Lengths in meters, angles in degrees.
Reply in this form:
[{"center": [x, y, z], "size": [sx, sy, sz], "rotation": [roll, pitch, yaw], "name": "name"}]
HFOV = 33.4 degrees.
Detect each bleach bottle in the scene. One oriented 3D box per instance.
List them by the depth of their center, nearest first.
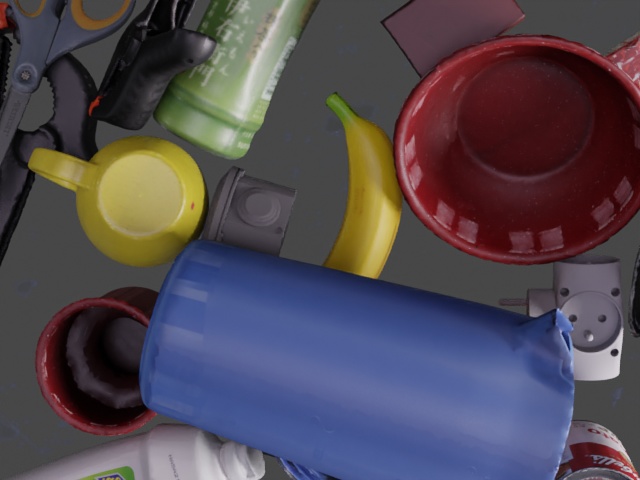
[{"center": [-0.152, 0.197, 0.747], "size": [0.251, 0.068, 0.102], "rotation": [-21, 93, 16], "name": "bleach bottle"}]

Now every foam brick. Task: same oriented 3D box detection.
[{"center": [0.086, -0.142, 0.689], "size": [0.078, 0.053, 0.051], "rotation": [-34, 93, 10], "name": "foam brick"}]

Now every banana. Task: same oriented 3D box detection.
[{"center": [0.014, 0.003, 0.728], "size": [0.070, 0.037, 0.198], "rotation": [18, 100, 10], "name": "banana"}]

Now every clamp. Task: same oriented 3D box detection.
[{"center": [-0.101, -0.114, 0.658], "size": [0.039, 0.120, 0.172], "rotation": [21, 135, -19], "name": "clamp"}, {"center": [-0.183, -0.062, 0.743], "size": [0.164, 0.036, 0.210], "rotation": [-8, 93, -1], "name": "clamp"}]

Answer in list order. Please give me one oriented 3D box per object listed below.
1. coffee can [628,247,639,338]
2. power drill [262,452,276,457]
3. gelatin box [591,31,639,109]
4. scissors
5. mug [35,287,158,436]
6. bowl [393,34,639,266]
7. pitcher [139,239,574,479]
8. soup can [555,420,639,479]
[{"center": [0.276, 0.028, 0.663], "size": [0.140, 0.102, 0.103], "rotation": [14, 99, 5], "name": "coffee can"}, {"center": [0.060, 0.167, 0.734], "size": [0.184, 0.057, 0.187], "rotation": [-22, 95, 10], "name": "power drill"}, {"center": [0.222, -0.102, 0.689], "size": [0.089, 0.030, 0.073], "rotation": [-34, 92, 11], "name": "gelatin box"}, {"center": [-0.176, -0.113, 0.715], "size": [0.096, 0.016, 0.202], "rotation": [5, 82, -10], "name": "scissors"}, {"center": [-0.126, 0.073, 0.732], "size": [0.117, 0.081, 0.093], "rotation": [-22, 94, 10], "name": "mug"}, {"center": [0.129, -0.065, 0.677], "size": [0.162, 0.055, 0.162], "rotation": [6, 124, 9], "name": "bowl"}, {"center": [0.020, 0.091, 0.642], "size": [0.243, 0.145, 0.149], "rotation": [16, 81, 3], "name": "pitcher"}, {"center": [0.174, 0.164, 0.695], "size": [0.068, 0.102, 0.068], "rotation": [1, 98, 7], "name": "soup can"}]
